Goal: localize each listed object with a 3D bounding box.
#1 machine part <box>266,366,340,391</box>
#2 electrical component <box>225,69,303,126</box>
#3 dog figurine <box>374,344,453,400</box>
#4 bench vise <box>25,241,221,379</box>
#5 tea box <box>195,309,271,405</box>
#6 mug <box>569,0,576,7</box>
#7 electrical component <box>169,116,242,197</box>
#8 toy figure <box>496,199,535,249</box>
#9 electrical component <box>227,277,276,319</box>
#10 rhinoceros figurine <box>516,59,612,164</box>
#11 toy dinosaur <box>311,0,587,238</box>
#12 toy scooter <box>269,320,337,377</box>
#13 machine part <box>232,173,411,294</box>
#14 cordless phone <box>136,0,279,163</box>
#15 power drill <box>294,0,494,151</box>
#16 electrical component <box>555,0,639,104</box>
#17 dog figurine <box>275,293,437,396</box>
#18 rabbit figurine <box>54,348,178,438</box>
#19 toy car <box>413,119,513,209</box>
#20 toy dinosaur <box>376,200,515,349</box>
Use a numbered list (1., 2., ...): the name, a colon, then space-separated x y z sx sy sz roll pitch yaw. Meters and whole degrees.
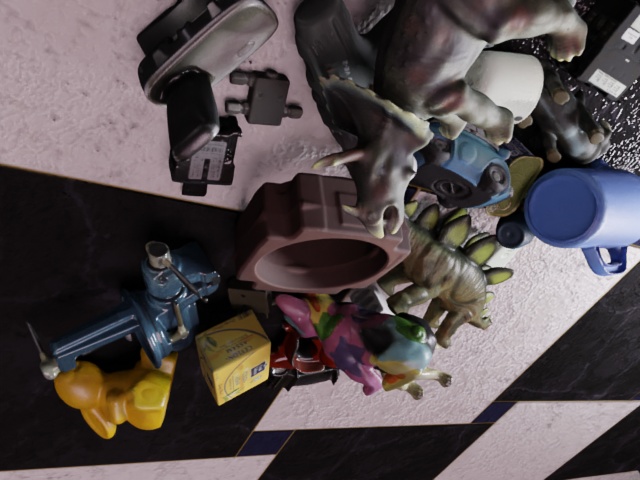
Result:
1. machine part: -0.026 0.256 1.017 0.139 0.039 0.084 0 138 -25
2. electrical component: -0.061 -0.164 0.617 0.094 0.021 0.063 1 130 -24
3. dog figurine: 0.128 0.220 1.000 0.190 0.121 0.172 19 138 -33
4. bench vise: -0.248 0.104 0.707 0.241 0.129 0.223 -26 159 -25
5. tea box: -0.135 0.188 0.846 0.098 0.068 0.169 -25 153 -19
6. mug: 0.232 -0.275 0.605 0.107 0.081 0.109 -37 142 28
7. electrical component: -0.141 -0.091 0.634 0.075 0.048 0.119 5 128 -26
8. toy figure: 0.311 -0.027 0.837 0.064 0.058 0.154 -37 177 35
9. electrical component: -0.098 0.080 0.823 0.078 0.045 0.102 2 135 13
10. rhinoceros figurine: 0.330 -0.164 0.733 0.190 0.112 0.073 31 131 -28
11. toy dinosaur: 0.128 -0.198 0.502 0.192 0.131 0.404 11 122 -29
12. toy scooter: -0.013 0.175 0.928 0.184 0.075 0.135 -10 134 -8
13. machine part: -0.001 -0.002 0.705 0.201 0.087 0.201 5 152 -23
14. cordless phone: -0.097 -0.156 0.491 0.146 0.184 0.088 -36 131 11
15. power drill: 0.085 -0.202 0.613 0.207 0.086 0.231 -27 137 12
16. electrical component: 0.393 -0.258 0.700 0.115 0.058 0.134 13 125 -35
17. dog figurine: 0.042 0.125 0.809 0.219 0.108 0.191 42 143 -6
18. rabbit figurine: -0.321 0.230 0.837 0.173 0.122 0.162 13 136 -16
19. toy car: 0.179 -0.113 0.714 0.161 0.103 0.109 28 158 -18
20. toy dinosaur: 0.187 0.039 0.869 0.198 0.105 0.470 -44 130 10
